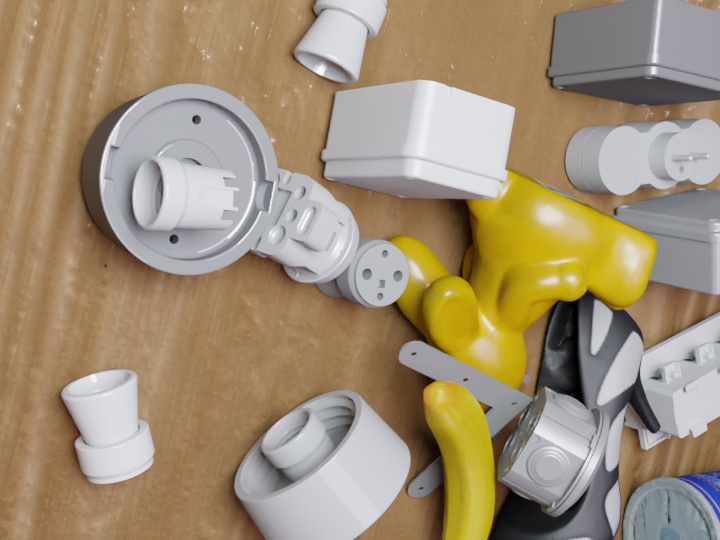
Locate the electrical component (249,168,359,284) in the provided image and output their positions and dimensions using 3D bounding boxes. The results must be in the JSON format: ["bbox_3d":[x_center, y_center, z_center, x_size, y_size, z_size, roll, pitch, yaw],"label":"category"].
[{"bbox_3d":[-0.038,-0.026,0.673,0.057,0.078,0.058,34,78,-47],"label":"electrical component"}]

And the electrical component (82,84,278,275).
[{"bbox_3d":[-0.109,-0.054,0.631,0.108,0.060,0.108,-5,99,-31],"label":"electrical component"}]

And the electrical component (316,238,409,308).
[{"bbox_3d":[0.000,0.000,0.709,0.045,0.055,0.045,-5,99,-31],"label":"electrical component"}]

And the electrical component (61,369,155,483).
[{"bbox_3d":[-0.148,0.092,0.636,0.045,0.045,0.055,-18,106,-28],"label":"electrical component"}]

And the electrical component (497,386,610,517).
[{"bbox_3d":[0.133,0.124,0.740,0.051,0.080,0.080,29,80,1],"label":"electrical component"}]

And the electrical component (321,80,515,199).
[{"bbox_3d":[0.035,-0.080,0.686,0.078,0.113,0.057,11,88,-32],"label":"electrical component"}]

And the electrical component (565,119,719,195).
[{"bbox_3d":[0.235,-0.088,0.830,0.138,0.074,0.052,-9,101,-30],"label":"electrical component"}]

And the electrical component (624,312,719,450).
[{"bbox_3d":[0.281,0.092,0.890,0.121,0.063,0.078,-22,108,-28],"label":"electrical component"}]

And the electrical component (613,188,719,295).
[{"bbox_3d":[0.273,-0.024,0.843,0.109,0.109,0.056,-13,106,-30],"label":"electrical component"}]

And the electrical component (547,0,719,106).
[{"bbox_3d":[0.214,-0.158,0.788,0.109,0.109,0.056,4,92,-32],"label":"electrical component"}]

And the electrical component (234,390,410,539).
[{"bbox_3d":[-0.029,0.122,0.680,0.108,0.108,0.060,-43,110,-20],"label":"electrical component"}]

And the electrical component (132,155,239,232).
[{"bbox_3d":[-0.094,-0.040,0.582,0.046,0.040,0.040,3,95,-38],"label":"electrical component"}]

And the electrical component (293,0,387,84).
[{"bbox_3d":[-0.012,-0.153,0.687,0.045,0.045,0.055,28,81,-31],"label":"electrical component"}]
